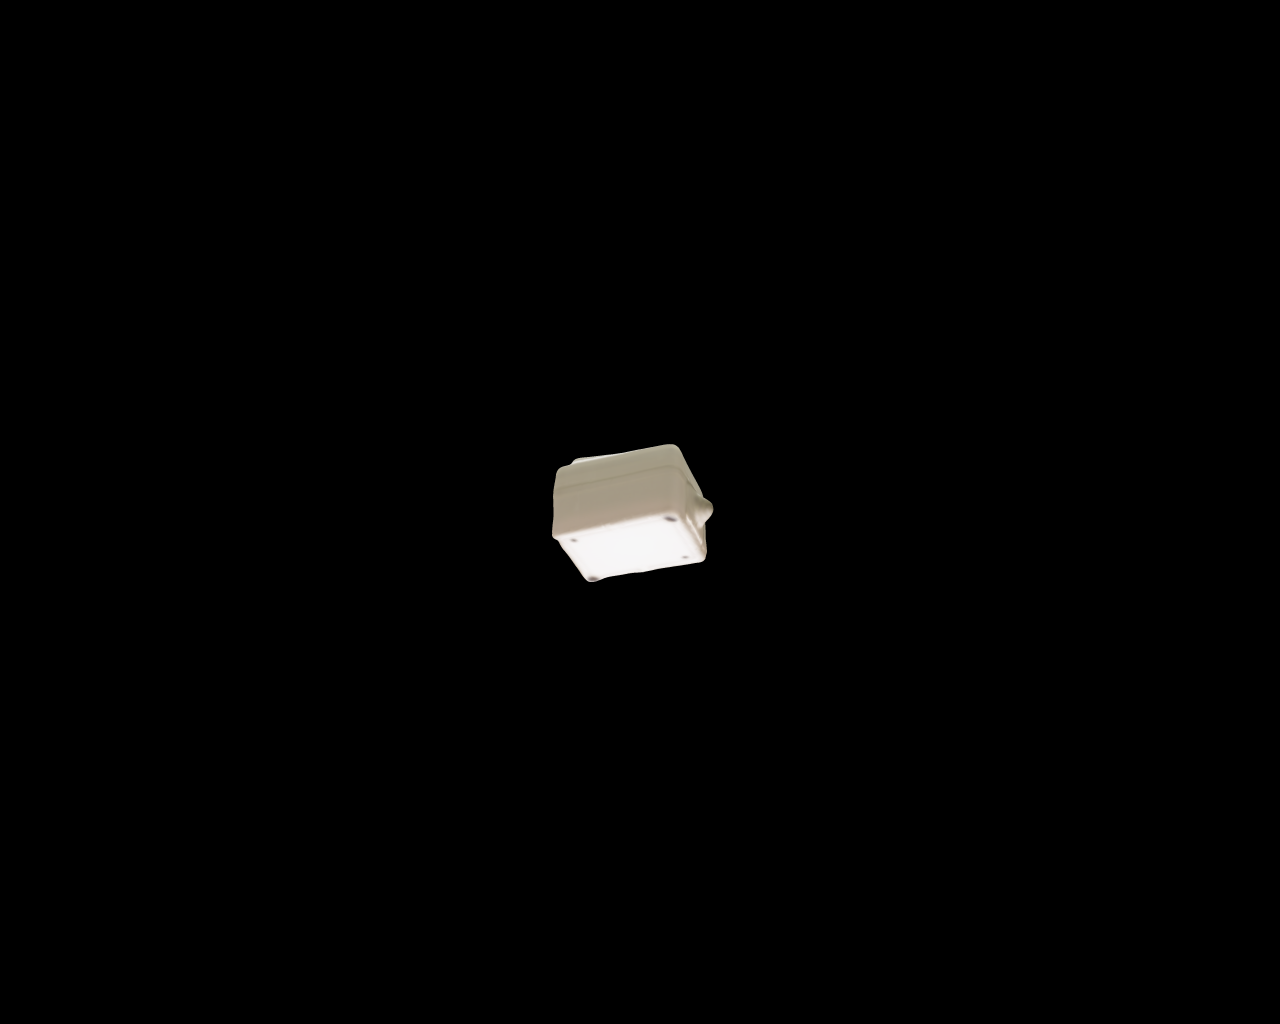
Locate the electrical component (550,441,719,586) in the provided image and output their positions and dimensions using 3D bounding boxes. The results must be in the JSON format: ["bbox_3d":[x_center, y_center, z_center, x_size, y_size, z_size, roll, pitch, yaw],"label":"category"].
[{"bbox_3d":[0.001,-0.003,0.650,0.096,0.061,0.061,-11,-36,16],"label":"electrical component"}]
